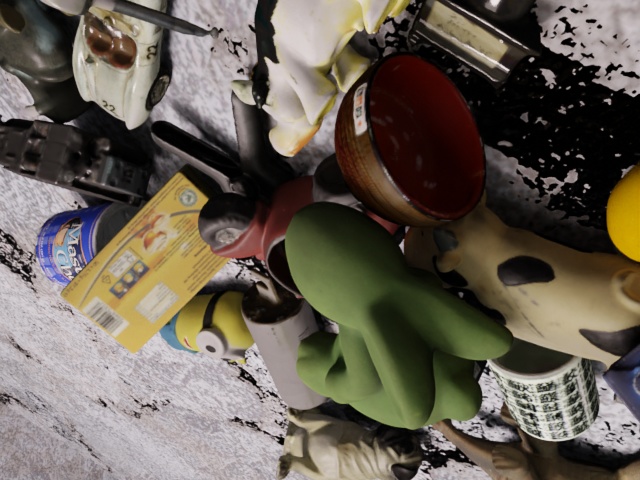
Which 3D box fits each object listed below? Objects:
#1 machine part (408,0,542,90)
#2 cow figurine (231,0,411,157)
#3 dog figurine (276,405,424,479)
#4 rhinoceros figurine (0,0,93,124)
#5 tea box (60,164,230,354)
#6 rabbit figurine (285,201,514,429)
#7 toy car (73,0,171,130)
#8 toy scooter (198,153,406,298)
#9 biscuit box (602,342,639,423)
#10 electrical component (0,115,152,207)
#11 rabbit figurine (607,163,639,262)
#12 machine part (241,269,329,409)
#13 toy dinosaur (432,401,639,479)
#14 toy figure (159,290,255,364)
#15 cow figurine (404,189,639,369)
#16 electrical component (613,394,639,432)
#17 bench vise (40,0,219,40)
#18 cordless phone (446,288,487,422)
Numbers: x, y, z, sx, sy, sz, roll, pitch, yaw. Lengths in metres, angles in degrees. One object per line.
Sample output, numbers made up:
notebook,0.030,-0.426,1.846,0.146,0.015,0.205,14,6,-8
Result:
machine part,0.102,-0.150,0.288,0.084,0.039,0.138,36,144,10
cow figurine,-0.015,-0.131,0.362,0.098,0.068,0.167,40,138,0
dog figurine,0.042,0.298,0.772,0.191,0.121,0.172,10,173,2
rhinoceros figurine,-0.274,-0.191,0.472,0.112,0.073,0.190,-7,127,37
tea box,-0.161,0.017,0.544,0.098,0.169,0.068,46,-177,-15
rabbit figurine,0.034,0.055,0.356,0.159,0.121,0.170,37,164,52
toy car,-0.156,-0.174,0.422,0.073,0.056,0.201,32,142,1
toy scooter,-0.001,-0.001,0.466,0.184,0.075,0.135,-15,134,17
biscuit box,0.261,0.116,0.363,0.063,0.059,0.202,-45,133,17
electrical component,-0.240,-0.076,0.540,0.134,0.058,0.115,14,179,25
rabbit figurine,0.236,-0.014,0.283,0.162,0.122,0.173,48,159,-29
machine part,-0.034,0.126,0.642,0.079,0.079,0.242,10,135,27
toy dinosaur,0.324,0.285,0.553,0.472,0.105,0.198,20,148,30
toy figure,-0.152,0.105,0.700,0.180,0.089,0.082,2,168,46
cow figurine,0.152,0.027,0.400,0.195,0.085,0.127,19,149,29
electrical component,0.315,0.159,0.483,0.094,0.021,0.063,9,137,26
bench vise,-0.122,-0.239,0.262,0.241,0.129,0.223,40,127,26
cordless phone,0.065,0.109,0.556,0.184,0.089,0.146,-10,125,46
